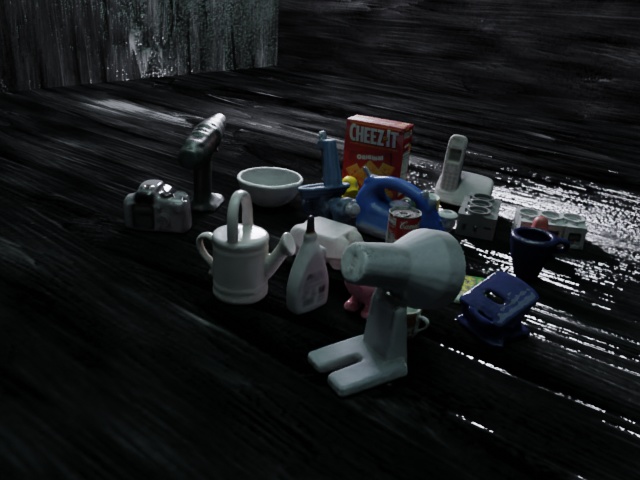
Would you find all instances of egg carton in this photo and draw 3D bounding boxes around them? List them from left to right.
[{"bbox_3d":[0.011,0.004,1.185,0.149,0.069,0.107,18,28,28],"label":"egg carton"}]

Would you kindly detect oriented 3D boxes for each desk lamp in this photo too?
[{"bbox_3d":[0.098,0.092,0.826,0.204,0.214,0.117,-12,29,-31],"label":"desk lamp"}]

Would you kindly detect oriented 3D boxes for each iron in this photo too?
[{"bbox_3d":[0.187,-0.074,1.298,0.257,0.141,0.119,20,29,32],"label":"iron"}]

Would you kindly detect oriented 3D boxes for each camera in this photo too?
[{"bbox_3d":[-0.355,-0.088,1.295,0.143,0.101,0.137,5,24,2],"label":"camera"}]

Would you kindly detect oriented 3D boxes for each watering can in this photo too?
[{"bbox_3d":[-0.131,0.007,1.004,0.173,0.194,0.100,0,24,-9],"label":"watering can"}]

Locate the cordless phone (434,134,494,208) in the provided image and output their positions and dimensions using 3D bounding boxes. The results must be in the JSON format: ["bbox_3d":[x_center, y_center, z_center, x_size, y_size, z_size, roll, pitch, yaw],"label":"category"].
[{"bbox_3d":[0.386,-0.176,1.505,0.147,0.185,0.094,16,27,25],"label":"cordless phone"}]

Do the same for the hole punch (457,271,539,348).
[{"bbox_3d":[0.297,0.113,0.961,0.101,0.091,0.108,-9,27,-27],"label":"hole punch"}]

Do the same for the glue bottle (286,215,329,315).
[{"bbox_3d":[-0.018,0.039,0.975,0.078,0.173,0.037,-17,31,-38],"label":"glue bottle"}]

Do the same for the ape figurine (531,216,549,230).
[{"bbox_3d":[0.482,-0.009,1.261,0.077,0.092,0.076,20,29,31],"label":"ape figurine"}]

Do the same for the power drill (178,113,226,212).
[{"bbox_3d":[-0.277,-0.185,1.392,0.075,0.208,0.229,7,24,7],"label":"power drill"}]

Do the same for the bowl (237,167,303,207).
[{"bbox_3d":[-0.127,-0.127,1.449,0.167,0.075,0.167,3,24,-1],"label":"bowl"}]

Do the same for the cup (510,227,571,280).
[{"bbox_3d":[0.438,0.032,1.159,0.117,0.095,0.091,6,24,4],"label":"cup"}]

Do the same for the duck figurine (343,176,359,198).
[{"bbox_3d":[0.071,-0.122,1.455,0.078,0.086,0.104,-4,25,-17],"label":"duck figurine"}]

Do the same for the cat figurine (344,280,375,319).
[{"bbox_3d":[0.087,0.070,0.991,0.067,0.118,0.128,23,30,36],"label":"cat figurine"}]

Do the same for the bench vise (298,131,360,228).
[{"bbox_3d":[0.037,-0.126,1.295,0.206,0.220,0.122,24,31,38],"label":"bench vise"}]
